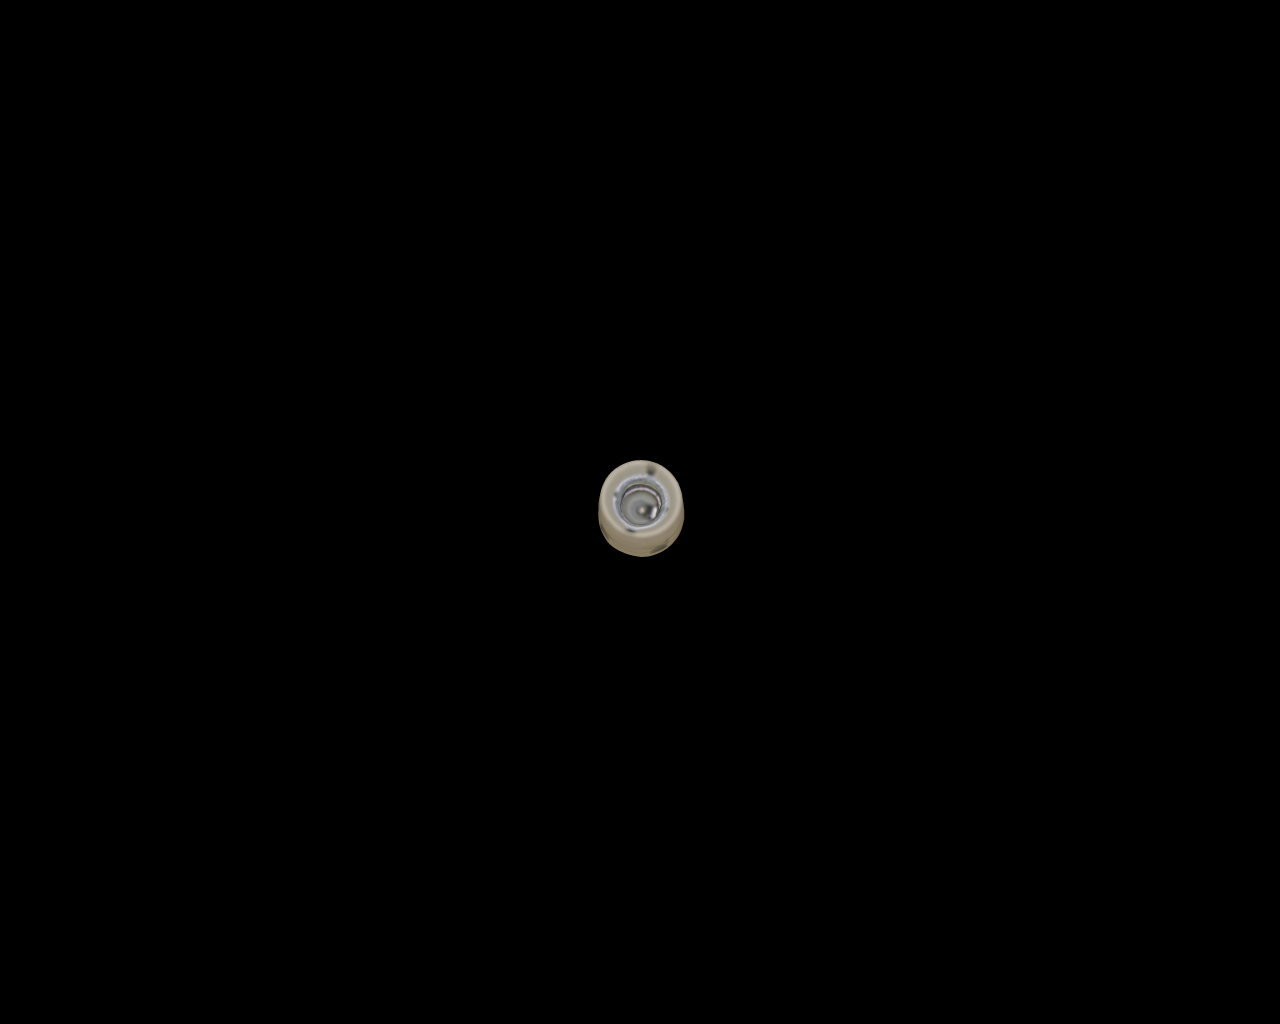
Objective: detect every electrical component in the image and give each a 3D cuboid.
[{"bbox_3d":[0.001,-0.003,0.650,0.055,0.055,0.047,0,-13,0],"label":"electrical component"}]
